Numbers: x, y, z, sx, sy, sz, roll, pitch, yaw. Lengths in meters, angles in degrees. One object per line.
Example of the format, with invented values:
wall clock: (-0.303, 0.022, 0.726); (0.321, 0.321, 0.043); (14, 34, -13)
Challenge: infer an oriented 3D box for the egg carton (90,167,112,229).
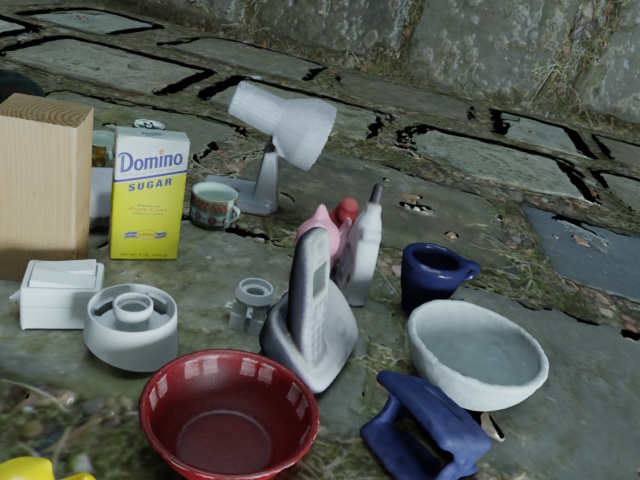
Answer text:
egg carton: (-0.305, -0.062, 0.863); (0.151, 0.069, 0.107); (-3, 31, -29)

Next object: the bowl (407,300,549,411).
bowl: (0.175, 0.146, 0.676); (0.167, 0.075, 0.167); (11, 27, -5)

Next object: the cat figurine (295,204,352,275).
cat figurine: (0.008, 0.003, 0.829); (0.067, 0.118, 0.128); (28, 30, 28)

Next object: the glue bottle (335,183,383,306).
glue bottle: (0.061, 0.002, 0.794); (0.037, 0.173, 0.078); (6, 28, -15)

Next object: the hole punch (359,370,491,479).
hole punch: (0.107, 0.177, 0.565); (0.101, 0.091, 0.108); (-8, 34, -36)

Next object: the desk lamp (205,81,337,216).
desk lamp: (-0.090, -0.154, 0.982); (0.203, 0.213, 0.118); (9, 27, -8)

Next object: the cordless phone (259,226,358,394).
cordless phone: (0.001, 0.062, 0.636); (0.094, 0.185, 0.148); (20, 27, 14)

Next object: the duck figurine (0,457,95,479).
duck figurine: (-0.205, 0.189, 0.403); (0.077, 0.086, 0.105); (32, 32, 32)

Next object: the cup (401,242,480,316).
cup: (0.162, 0.064, 0.808); (0.118, 0.095, 0.091); (4, 28, -18)

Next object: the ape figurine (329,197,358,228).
ape figurine: (0.037, -0.026, 0.927); (0.078, 0.092, 0.076); (8, 27, -11)

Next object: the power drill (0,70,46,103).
power drill: (-0.454, -0.134, 0.777); (0.075, 0.208, 0.229); (13, 27, 0)
